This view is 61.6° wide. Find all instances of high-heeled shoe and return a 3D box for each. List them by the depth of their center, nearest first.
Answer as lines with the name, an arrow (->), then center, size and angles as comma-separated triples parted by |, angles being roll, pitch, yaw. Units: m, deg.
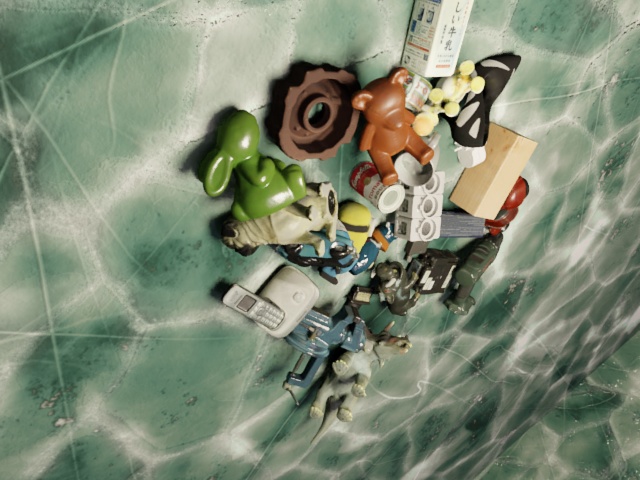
high-heeled shoe -> 0.358, -0.288, 1.100 | 0.249, 0.145, 0.086 | -40, 138, -3

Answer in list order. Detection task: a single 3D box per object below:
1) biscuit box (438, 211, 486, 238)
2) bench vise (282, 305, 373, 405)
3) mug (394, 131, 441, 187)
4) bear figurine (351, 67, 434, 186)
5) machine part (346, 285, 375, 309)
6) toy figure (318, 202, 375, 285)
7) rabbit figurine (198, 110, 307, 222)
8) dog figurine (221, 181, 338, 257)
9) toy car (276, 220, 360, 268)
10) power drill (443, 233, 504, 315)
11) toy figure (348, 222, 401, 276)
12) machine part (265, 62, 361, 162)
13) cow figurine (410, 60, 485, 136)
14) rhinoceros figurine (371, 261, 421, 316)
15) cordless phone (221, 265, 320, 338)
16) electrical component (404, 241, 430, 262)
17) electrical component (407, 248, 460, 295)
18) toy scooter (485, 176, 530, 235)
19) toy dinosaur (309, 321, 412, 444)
biscuit box -> 0.319, -0.040, 1.312 | 0.202, 0.059, 0.062 | 0, 99, -38
bench vise -> -0.004, 0.248, 1.226 | 0.223, 0.129, 0.240 | 23, 103, -23
mug -> 0.208, -0.179, 1.092 | 0.107, 0.081, 0.109 | -61, 178, -47
bear figurine -> 0.129, -0.201, 0.952 | 0.120, 0.132, 0.195 | -31, 164, -3
machine part -> 0.081, 0.172, 1.322 | 0.084, 0.039, 0.138 | 6, 116, -49
toy figure -> 0.051, 0.005, 1.139 | 0.089, 0.082, 0.180 | 13, 115, -45
rabbit figurine -> -0.128, -0.128, 0.901 | 0.159, 0.121, 0.170 | -27, 117, -9
dog figurine -> -0.074, -0.045, 0.993 | 0.172, 0.191, 0.121 | -48, 134, -60
toy car -> -0.002, -0.003, 1.066 | 0.109, 0.162, 0.103 | 50, 43, -66
power drill -> 0.426, 0.096, 1.478 | 0.232, 0.086, 0.207 | -34, 151, -46
toy figure -> 0.118, 0.014, 1.214 | 0.154, 0.058, 0.064 | -42, 144, -11
machine part -> -0.009, -0.222, 0.937 | 0.179, 0.056, 0.179 | -21, 132, -25
cow figurine -> 0.239, -0.277, 1.069 | 0.167, 0.098, 0.068 | -43, 104, 5
rhinoceros figurine -> 0.181, 0.114, 1.317 | 0.112, 0.073, 0.190 | -41, 139, -13
cordless phone -> -0.104, 0.106, 1.098 | 0.146, 0.089, 0.184 | -50, 133, 5
electrical component -> 0.243, 0.013, 1.334 | 0.063, 0.021, 0.094 | -4, 123, -36
electrical component -> 0.286, 0.081, 1.393 | 0.134, 0.058, 0.114 | 5, 116, -40
toy scooter -> 0.460, -0.083, 1.390 | 0.135, 0.075, 0.183 | -13, 133, -31
toy dinosaur -> 0.075, 0.354, 1.393 | 0.404, 0.131, 0.192 | -57, 173, 35
